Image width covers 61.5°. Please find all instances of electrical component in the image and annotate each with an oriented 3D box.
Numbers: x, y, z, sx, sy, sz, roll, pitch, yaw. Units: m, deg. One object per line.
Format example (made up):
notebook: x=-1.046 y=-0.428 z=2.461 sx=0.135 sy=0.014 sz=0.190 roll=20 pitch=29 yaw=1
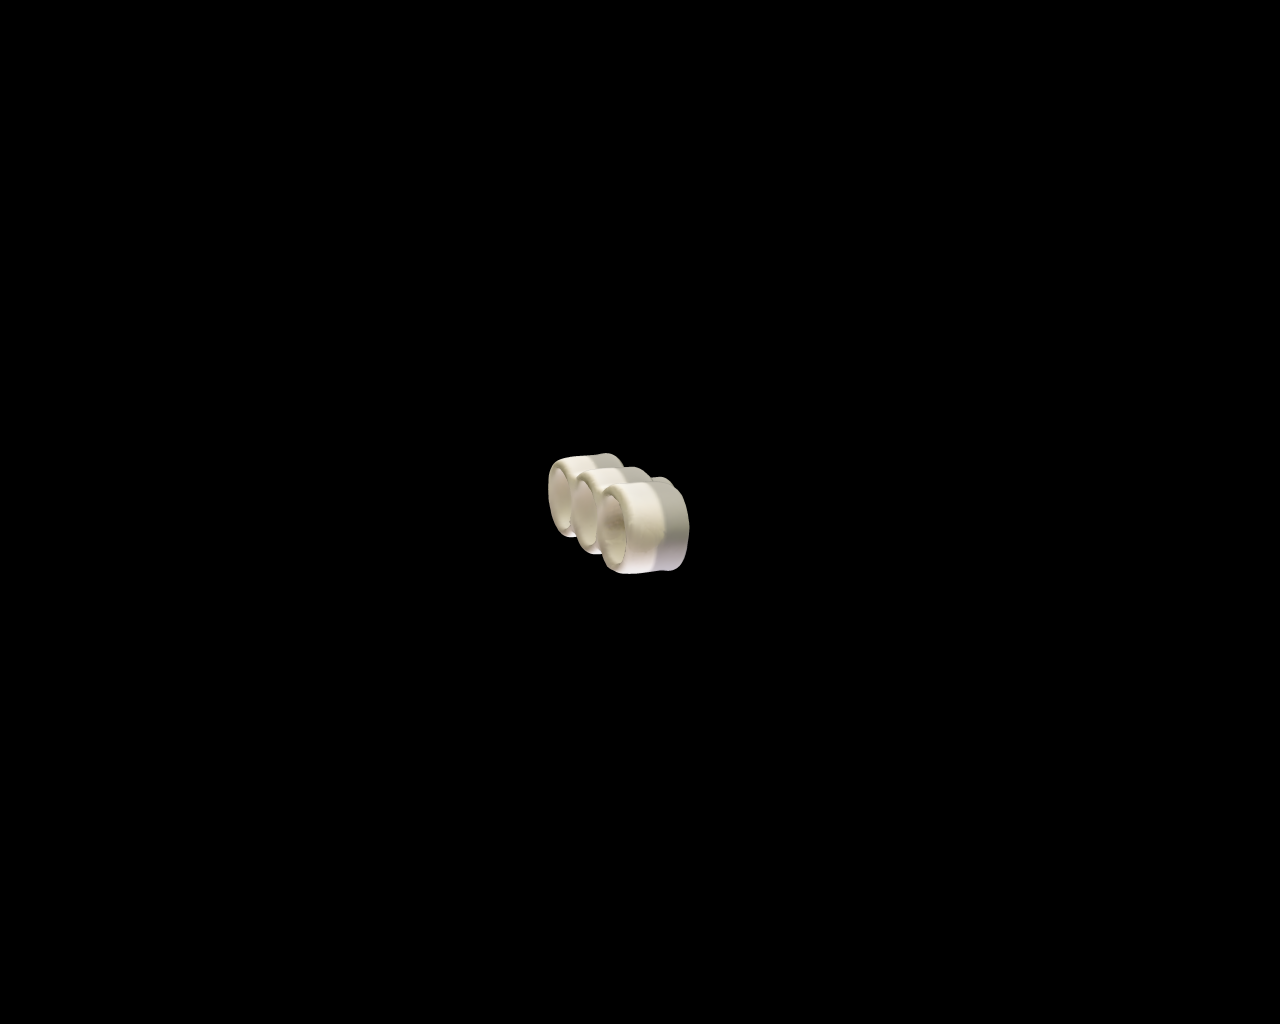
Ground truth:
electrical component: x=0.001 y=-0.003 z=0.650 sx=0.074 sy=0.052 sz=0.138 roll=-6 pitch=15 yaw=-23
